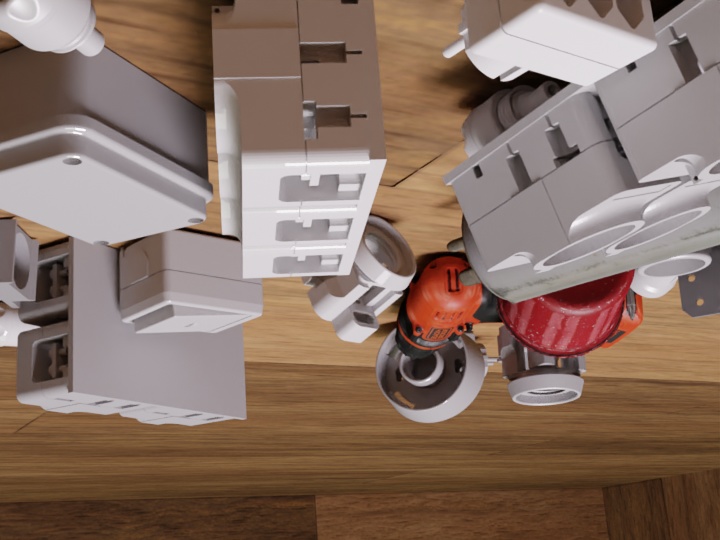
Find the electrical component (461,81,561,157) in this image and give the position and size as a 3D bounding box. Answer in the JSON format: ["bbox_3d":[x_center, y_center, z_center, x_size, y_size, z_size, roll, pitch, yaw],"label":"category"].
[{"bbox_3d":[0.079,-0.076,0.542,0.035,0.035,0.061,4,159,-27],"label":"electrical component"}]

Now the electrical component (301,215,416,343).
[{"bbox_3d":[0.000,0.000,0.721,0.058,0.078,0.057,13,135,-46],"label":"electrical component"}]

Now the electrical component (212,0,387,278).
[{"bbox_3d":[-0.031,-0.059,0.472,0.062,0.089,0.150,-2,164,-7],"label":"electrical component"}]

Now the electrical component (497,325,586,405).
[{"bbox_3d":[0.140,0.070,0.824,0.058,0.057,0.078,13,155,-33],"label":"electrical component"}]

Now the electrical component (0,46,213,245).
[{"bbox_3d":[-0.130,-0.057,0.513,0.078,0.057,0.113,-11,162,23],"label":"electrical component"}]

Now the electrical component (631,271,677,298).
[{"bbox_3d":[0.227,-0.005,0.814,0.040,0.040,0.046,-1,157,-12],"label":"electrical component"}]

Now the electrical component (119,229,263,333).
[{"bbox_3d":[-0.112,0.013,0.748,0.096,0.061,0.062,10,158,-41],"label":"electrical component"}]

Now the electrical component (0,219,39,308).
[{"bbox_3d":[-0.245,-0.005,0.690,0.064,0.042,0.081,-3,163,0],"label":"electrical component"}]

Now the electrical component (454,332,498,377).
[{"bbox_3d":[0.107,0.094,1.103,0.077,0.047,0.066,1,163,-19],"label":"electrical component"}]

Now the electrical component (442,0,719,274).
[{"bbox_3d":[0.141,-0.061,0.480,0.105,0.060,0.186,-11,165,-40],"label":"electrical component"}]

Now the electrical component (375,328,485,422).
[{"bbox_3d":[0.065,0.094,1.013,0.099,0.099,0.064,-10,157,18],"label":"electrical component"}]

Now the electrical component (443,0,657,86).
[{"bbox_3d":[0.066,-0.101,0.431,0.066,0.047,0.077,7,160,-35],"label":"electrical component"}]

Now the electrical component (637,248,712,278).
[{"bbox_3d":[0.188,-0.032,0.663,0.044,0.065,0.044,-4,163,-1],"label":"electrical component"}]

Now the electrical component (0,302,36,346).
[{"bbox_3d":[-0.270,0.045,0.865,0.061,0.035,0.035,8,160,-40],"label":"electrical component"}]

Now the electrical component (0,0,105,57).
[{"bbox_3d":[-0.118,-0.099,0.412,0.035,0.035,0.061,-9,165,15],"label":"electrical component"}]

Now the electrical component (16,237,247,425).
[{"bbox_3d":[-0.165,0.053,0.792,0.060,0.105,0.186,-13,161,28],"label":"electrical component"}]
